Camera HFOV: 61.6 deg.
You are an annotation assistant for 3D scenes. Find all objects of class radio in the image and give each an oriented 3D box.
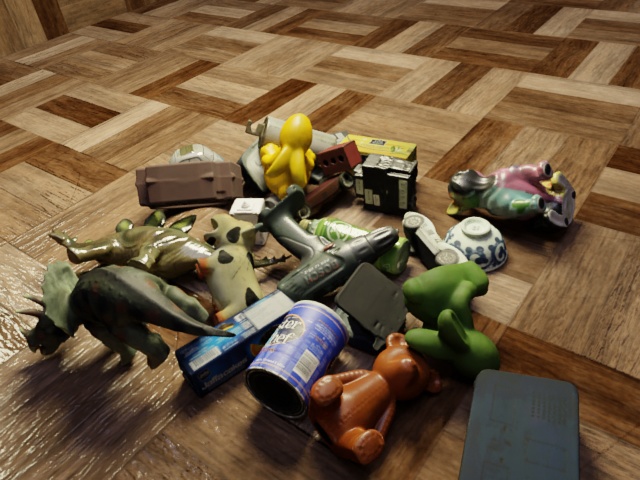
[{"bbox_3d":[0.240,0.271,0.652,0.131,0.073,0.230,8,39,19],"label":"radio"}]

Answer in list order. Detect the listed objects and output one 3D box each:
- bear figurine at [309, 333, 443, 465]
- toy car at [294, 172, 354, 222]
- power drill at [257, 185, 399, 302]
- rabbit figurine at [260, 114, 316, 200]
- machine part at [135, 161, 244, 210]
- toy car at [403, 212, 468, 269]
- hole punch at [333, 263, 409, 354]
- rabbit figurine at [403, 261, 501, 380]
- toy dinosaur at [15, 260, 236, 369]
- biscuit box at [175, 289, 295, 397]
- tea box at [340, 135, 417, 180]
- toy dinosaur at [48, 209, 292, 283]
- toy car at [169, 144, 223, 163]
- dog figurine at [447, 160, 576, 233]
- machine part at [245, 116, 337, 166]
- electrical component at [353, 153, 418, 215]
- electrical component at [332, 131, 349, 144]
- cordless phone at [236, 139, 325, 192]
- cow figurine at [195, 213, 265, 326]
[{"bbox_3d":[0.084,0.203,0.725,0.196,0.132,0.120,-30,73,-21],"label":"bear figurine"},{"bbox_3d":[-0.009,-0.084,1.143,0.202,0.053,0.089,-39,20,-33],"label":"toy car"},{"bbox_3d":[-0.002,-0.003,0.966,0.232,0.086,0.207,-39,69,-3],"label":"power drill"},{"bbox_3d":[-0.066,-0.176,1.114,0.122,0.173,0.162,18,43,-6],"label":"rabbit figurine"},{"bbox_3d":[-0.270,-0.113,1.136,0.202,0.087,0.201,-6,2,1],"label":"machine part"},{"bbox_3d":[0.206,0.022,0.970,0.056,0.073,0.202,-20,40,-10],"label":"toy car"},{"bbox_3d":[0.076,0.119,0.874,0.116,0.092,0.142,38,47,5],"label":"hole punch"},{"bbox_3d":[0.203,0.124,0.789,0.159,0.121,0.170,8,47,-49],"label":"rabbit figurine"},{"bbox_3d":[-0.308,0.097,0.816,0.405,0.192,0.131,-17,40,38],"label":"toy dinosaur"},{"bbox_3d":[-0.126,0.161,0.855,0.203,0.062,0.059,-30,44,-26],"label":"biscuit box"},{"bbox_3d":[0.128,-0.171,1.208,0.170,0.098,0.068,13,43,27],"label":"tea box"},{"bbox_3d":[-0.298,0.024,1.026,0.472,0.104,0.198,12,37,11],"label":"toy dinosaur"},{"bbox_3d":[-0.300,-0.175,1.278,0.162,0.102,0.109,-10,37,-6],"label":"toy car"},{"bbox_3d":[0.360,-0.083,1.057,0.219,0.191,0.108,2,71,50],"label":"dog figurine"},{"bbox_3d":[-0.052,-0.223,1.232,0.243,0.079,0.079,12,34,-18],"label":"machine part"},{"bbox_3d":[0.135,-0.117,1.125,0.134,0.114,0.058,14,41,22],"label":"electrical component"},{"bbox_3d":[0.041,-0.242,1.352,0.075,0.047,0.119,-13,40,-9],"label":"electrical component"},{"bbox_3d":[-0.089,-0.158,1.252,0.184,0.088,0.146,25,45,8],"label":"cordless phone"},{"bbox_3d":[-0.147,0.045,0.929,0.127,0.085,0.195,-15,79,-22],"label":"cow figurine"}]
